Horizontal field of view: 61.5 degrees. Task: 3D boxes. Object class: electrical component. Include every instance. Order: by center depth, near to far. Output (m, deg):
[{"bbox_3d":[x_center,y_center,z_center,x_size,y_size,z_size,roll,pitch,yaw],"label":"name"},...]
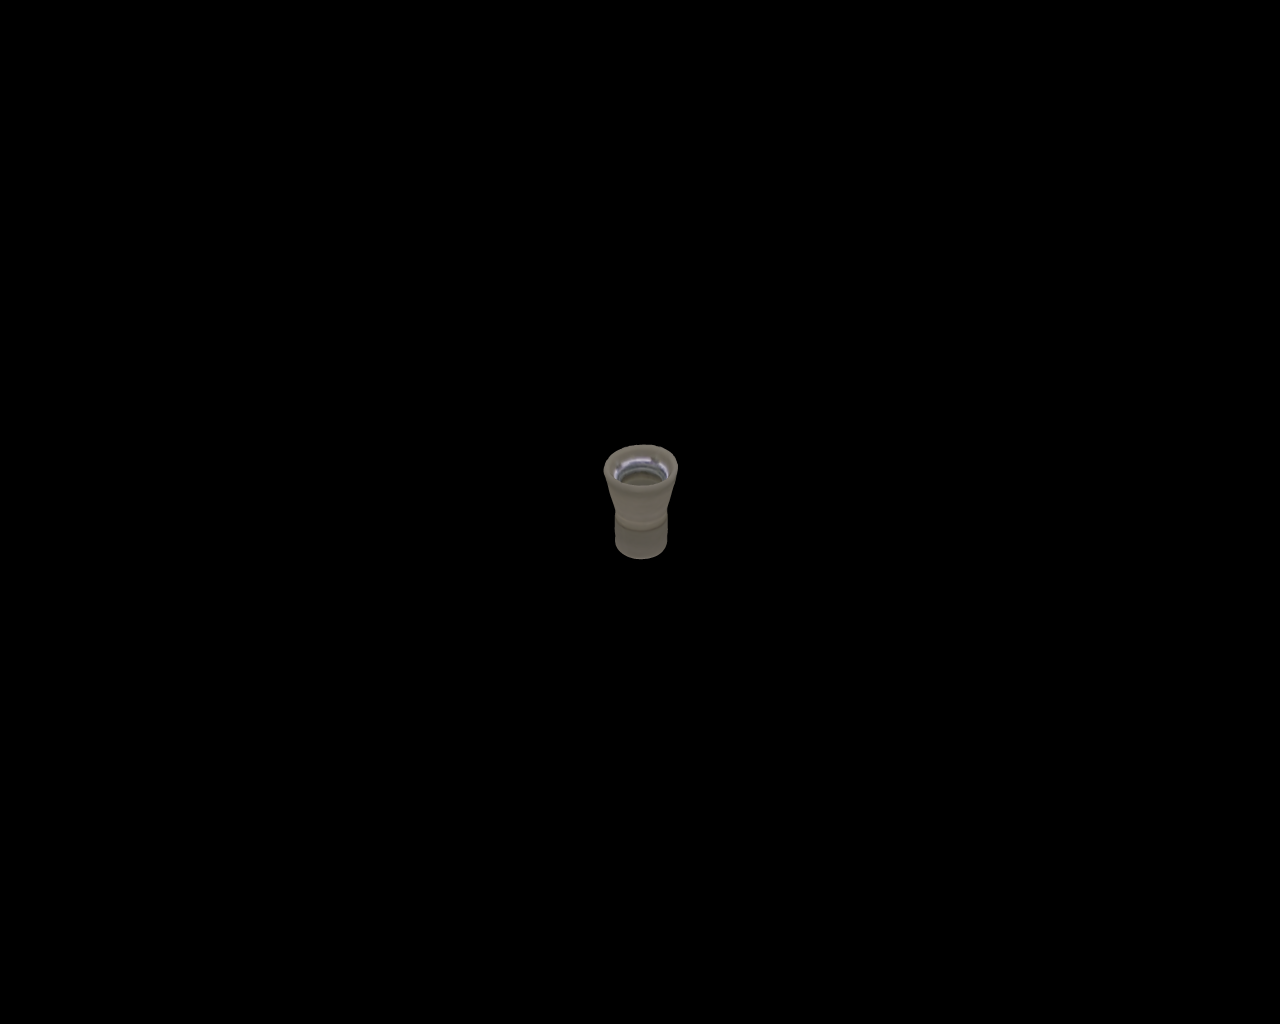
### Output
[{"bbox_3d":[0.001,-0.003,0.650,0.044,0.065,0.044,0,38,0],"label":"electrical component"}]
